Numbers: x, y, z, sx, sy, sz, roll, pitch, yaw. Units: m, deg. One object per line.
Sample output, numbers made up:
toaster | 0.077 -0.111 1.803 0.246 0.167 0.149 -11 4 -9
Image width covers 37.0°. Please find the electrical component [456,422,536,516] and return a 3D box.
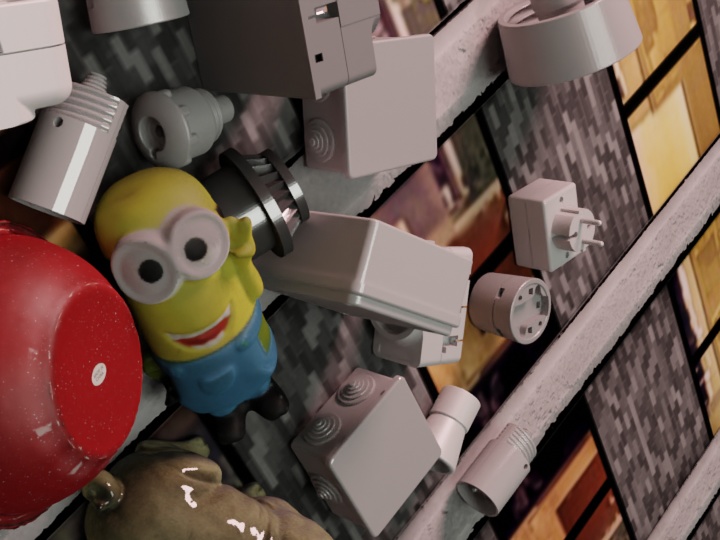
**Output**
electrical component | 0.124 0.169 0.934 0.081 0.043 0.043 -47 128 -28

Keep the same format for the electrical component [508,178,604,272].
electrical component | 0.172 -0.036 0.909 0.047 0.077 0.065 -30 119 -37

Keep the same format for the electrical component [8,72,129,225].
electrical component | -0.158 -0.070 0.592 0.043 0.043 0.081 26 81 -45

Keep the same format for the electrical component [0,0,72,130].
electrical component | -0.197 -0.101 0.538 0.095 0.054 0.059 -22 114 -40

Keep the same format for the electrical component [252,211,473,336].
electrical component | 0.000 0.000 0.722 0.109 0.109 0.056 20 83 -46

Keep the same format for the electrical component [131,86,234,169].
electrical component | -0.102 -0.089 0.645 0.062 0.048 0.048 -31 121 -46

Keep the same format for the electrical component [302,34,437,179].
electrical component | 0.006 -0.115 0.743 0.100 0.048 0.099 -18 112 -42

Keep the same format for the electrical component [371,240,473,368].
electrical component | 0.044 0.025 0.814 0.056 0.050 0.089 -2 101 -45

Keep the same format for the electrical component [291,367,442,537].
electrical component | 0.005 0.133 0.801 0.099 0.048 0.099 -47 129 -27

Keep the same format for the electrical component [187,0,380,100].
electrical component | -0.055 -0.200 0.621 0.060 0.105 0.186 -28 119 -38

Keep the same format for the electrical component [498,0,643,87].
electrical component | 0.160 -0.194 0.842 0.108 0.108 0.060 -39 118 -33

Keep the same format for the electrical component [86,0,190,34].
electrical component | -0.127 -0.160 0.596 0.055 0.055 0.047 -26 114 -39

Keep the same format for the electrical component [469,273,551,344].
electrical component | 0.124 0.030 0.898 0.055 0.047 0.055 -13 108 -43

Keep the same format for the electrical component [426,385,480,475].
electrical component | 0.070 0.127 0.872 0.044 0.044 0.065 52 59 -39
